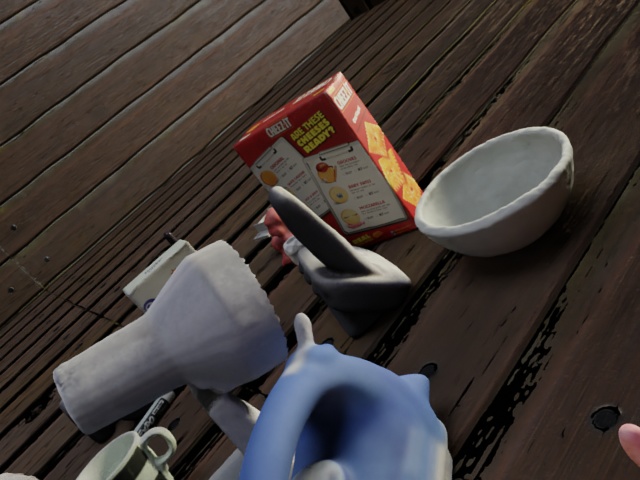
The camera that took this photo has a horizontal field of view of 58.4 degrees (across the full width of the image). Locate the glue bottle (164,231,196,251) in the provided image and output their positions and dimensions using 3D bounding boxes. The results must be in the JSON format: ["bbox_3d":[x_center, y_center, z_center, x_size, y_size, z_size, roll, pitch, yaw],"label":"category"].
[{"bbox_3d":[-0.162,0.052,0.817,0.037,0.173,0.078,-37,21,2],"label":"glue bottle"}]

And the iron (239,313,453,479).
[{"bbox_3d":[-0.004,0.171,0.364,0.118,0.142,0.258,-25,25,31],"label":"iron"}]

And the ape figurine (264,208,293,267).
[{"bbox_3d":[-0.052,-0.011,0.884,0.076,0.092,0.077,-39,21,-3],"label":"ape figurine"}]

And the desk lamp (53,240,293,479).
[{"bbox_3d":[-0.097,0.137,0.483,0.203,0.214,0.117,-45,22,-17],"label":"desk lamp"}]

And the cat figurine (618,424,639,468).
[{"bbox_3d":[0.185,0.106,0.228,0.067,0.118,0.127,-47,23,-22],"label":"cat figurine"}]

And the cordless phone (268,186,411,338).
[{"bbox_3d":[0.006,0.002,0.634,0.094,0.185,0.147,-40,21,-5],"label":"cordless phone"}]

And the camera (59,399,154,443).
[{"bbox_3d":[-0.294,0.210,0.808,0.143,0.101,0.136,-45,22,-17],"label":"camera"}]

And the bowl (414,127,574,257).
[{"bbox_3d":[0.184,-0.036,0.581,0.167,0.075,0.167,-32,22,15],"label":"bowl"}]

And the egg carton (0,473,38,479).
[{"bbox_3d":[-0.419,0.370,0.725,0.107,0.069,0.150,-18,29,42],"label":"egg carton"}]
